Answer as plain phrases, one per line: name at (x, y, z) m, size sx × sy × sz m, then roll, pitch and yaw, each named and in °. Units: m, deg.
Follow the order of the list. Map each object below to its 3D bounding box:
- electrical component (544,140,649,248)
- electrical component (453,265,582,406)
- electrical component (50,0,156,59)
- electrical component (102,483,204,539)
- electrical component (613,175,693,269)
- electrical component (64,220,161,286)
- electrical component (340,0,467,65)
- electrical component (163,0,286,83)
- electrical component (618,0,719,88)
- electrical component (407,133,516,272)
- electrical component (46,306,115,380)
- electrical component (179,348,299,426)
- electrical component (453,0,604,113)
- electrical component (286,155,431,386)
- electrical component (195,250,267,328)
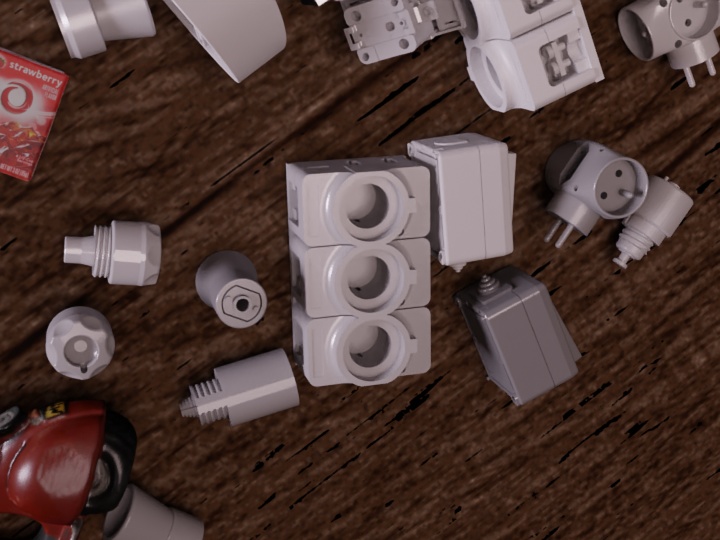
electrical component at (0.162, -0.051, 0.786) m, size 0.043 × 0.077 × 0.079 m, roll 32°, pitch 93°, yaw -22°
electrical component at (0.117, 0.041, 0.805) m, size 0.061 × 0.062 × 0.096 m, roll -27°, pitch 110°, yaw -8°
electrical component at (-0.162, -0.161, 0.676) m, size 0.055 × 0.045 × 0.045 m, roll -21°, pitch 109°, yaw -10°
electrical component at (-0.146, 0.186, 0.775) m, size 0.065 × 0.044 × 0.044 m, roll 30°, pitch 94°, yaw -26°
electrical component at (0.222, -0.036, 0.828) m, size 0.040 × 0.040 × 0.078 m, roll 33°, pitch 93°, yaw -22°
electrical component at (-0.165, -0.012, 0.715) m, size 0.062 × 0.043 × 0.043 m, roll 3°, pitch 103°, yaw -17°
electrical component at (0.024, -0.167, 0.713) m, size 0.081 × 0.064 × 0.042 m, roll -10°, pitch 111°, yaw 30°
electrical component at (-0.093, -0.164, 0.668) m, size 0.064 × 0.099 × 0.099 m, roll -34°, pitch 111°, yaw -13°
electrical component at (0.242, -0.175, 0.795) m, size 0.077 × 0.044 × 0.079 m, roll -30°, pitch 110°, yaw -8°
electrical component at (0.076, -0.046, 0.769) m, size 0.061 × 0.062 × 0.096 m, roll -10°, pitch 107°, yaw -14°
electrical component at (-0.186, 0.044, 0.713) m, size 0.043 × 0.062 × 0.043 m, roll -4°, pitch 105°, yaw -16°
electrical component at (-0.088, 0.088, 0.765) m, size 0.081 × 0.043 × 0.043 m, roll -16°, pitch 108°, yaw -12°
electrical component at (0.095, -0.188, 0.722) m, size 0.062 × 0.089 × 0.150 m, roll -26°, pitch 110°, yaw -9°
electrical component at (0.000, 0.000, 0.758) m, size 0.089 × 0.062 × 0.150 m, roll -6°, pitch 106°, yaw -15°
electrical component at (-0.086, 0.015, 0.734) m, size 0.044 × 0.065 × 0.044 m, roll -4°, pitch 105°, yaw -16°
